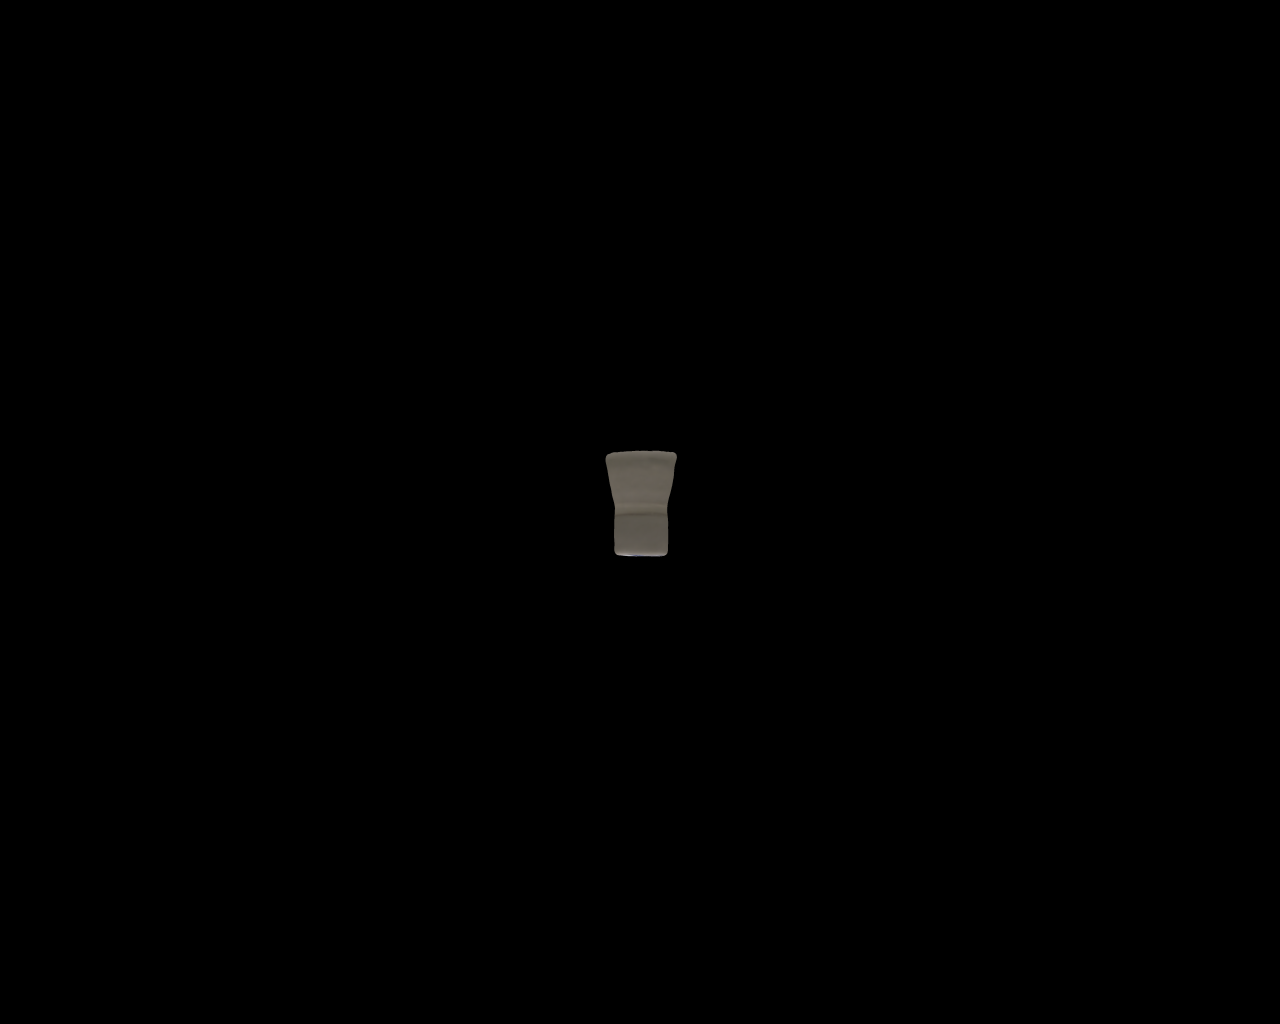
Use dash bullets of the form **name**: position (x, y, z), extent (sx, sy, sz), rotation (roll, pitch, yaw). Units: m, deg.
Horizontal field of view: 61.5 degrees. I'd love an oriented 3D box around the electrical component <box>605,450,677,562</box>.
- **electrical component**: position (0.001, -0.003, 0.650), extent (0.044, 0.065, 0.044), rotation (0, -5, 0)
